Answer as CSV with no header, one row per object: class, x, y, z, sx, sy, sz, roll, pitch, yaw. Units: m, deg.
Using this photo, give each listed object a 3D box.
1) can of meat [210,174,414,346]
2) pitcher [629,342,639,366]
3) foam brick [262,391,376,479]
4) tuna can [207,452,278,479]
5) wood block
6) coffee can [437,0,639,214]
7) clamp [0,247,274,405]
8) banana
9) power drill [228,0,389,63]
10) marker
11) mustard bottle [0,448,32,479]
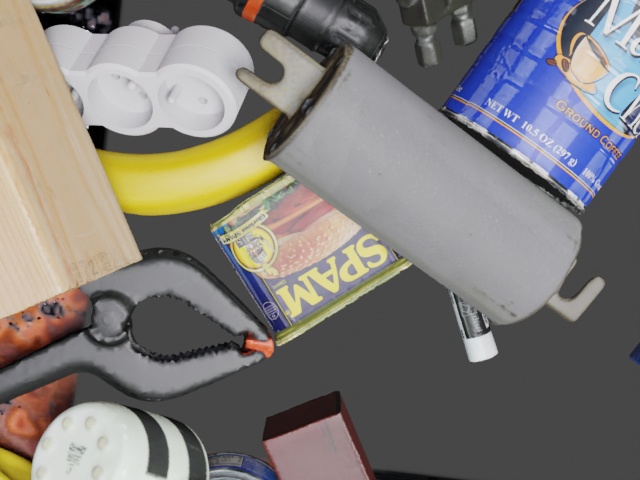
can of meat,-0.004,0.001,0.641,0.102,0.057,0.084,-32,91,3
pitcher,0.286,-0.001,0.598,0.145,0.149,0.243,30,91,9
foam brick,0.003,0.142,0.656,0.053,0.051,0.078,-21,95,2
tuna can,-0.058,0.179,0.668,0.086,0.034,0.086,0,95,1
wood block,-0.189,-0.061,0.569,0.091,0.090,0.206,-22,93,21
coffee can,0.149,-0.101,0.606,0.103,0.103,0.140,36,95,-3
clamp,-0.135,0.055,0.652,0.210,0.036,0.164,18,93,-6
banana,-0.072,-0.054,0.646,0.198,0.037,0.069,-9,95,1
power drill,-0.006,-0.216,0.621,0.184,0.057,0.188,31,94,-6
marker,0.084,0.016,0.659,0.020,0.020,0.121,-17,94,2
mustard bottle,-0.230,0.225,0.661,0.096,0.058,0.192,40,95,-17
